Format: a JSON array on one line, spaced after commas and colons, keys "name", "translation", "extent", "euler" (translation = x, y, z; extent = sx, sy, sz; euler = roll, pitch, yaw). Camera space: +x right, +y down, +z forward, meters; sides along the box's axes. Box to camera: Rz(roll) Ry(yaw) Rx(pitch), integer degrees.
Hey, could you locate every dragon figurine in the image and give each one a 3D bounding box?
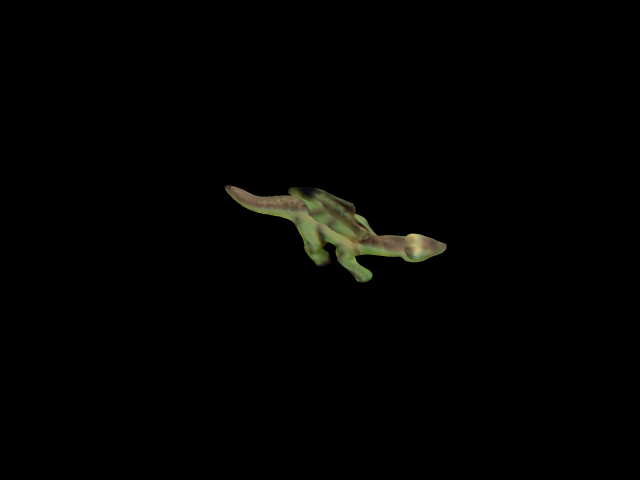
[{"name": "dragon figurine", "translation": [0.003, -0.043, 0.850], "extent": [0.411, 0.124, 0.239], "euler": [21, -16, 7]}]
